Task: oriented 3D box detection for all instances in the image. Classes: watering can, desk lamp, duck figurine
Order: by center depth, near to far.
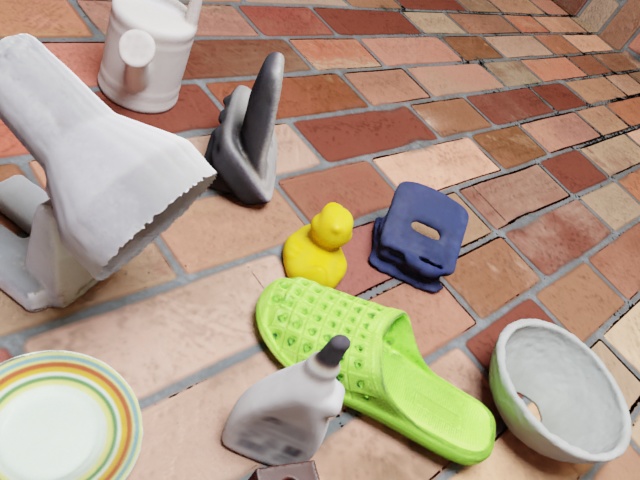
[{"bbox_3d":[-0.202,-0.036,0.455,0.203,0.213,0.118,36,41,4],"label":"desk lamp"},{"bbox_3d":[0.006,0.002,0.641,0.077,0.086,0.104,23,42,-11],"label":"duck figurine"},{"bbox_3d":[-0.197,-0.252,0.680,0.101,0.194,0.172,1,50,-30],"label":"watering can"}]

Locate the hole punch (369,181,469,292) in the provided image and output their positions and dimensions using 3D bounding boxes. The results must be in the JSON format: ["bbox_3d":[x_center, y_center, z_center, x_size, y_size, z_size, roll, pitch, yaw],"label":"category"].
[{"bbox_3d":[0.127,-0.004,0.717,0.109,0.091,0.101,24,42,-10],"label":"hole punch"}]

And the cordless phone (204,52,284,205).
[{"bbox_3d":[-0.068,-0.147,0.665,0.094,0.185,0.147,15,44,-18],"label":"cordless phone"}]

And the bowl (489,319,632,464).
[{"bbox_3d":[0.248,0.174,0.631,0.168,0.074,0.167,17,43,-17],"label":"bowl"}]

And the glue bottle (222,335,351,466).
[{"bbox_3d":[-0.017,0.123,0.444,0.078,0.173,0.037,25,42,-7],"label":"glue bottle"}]
